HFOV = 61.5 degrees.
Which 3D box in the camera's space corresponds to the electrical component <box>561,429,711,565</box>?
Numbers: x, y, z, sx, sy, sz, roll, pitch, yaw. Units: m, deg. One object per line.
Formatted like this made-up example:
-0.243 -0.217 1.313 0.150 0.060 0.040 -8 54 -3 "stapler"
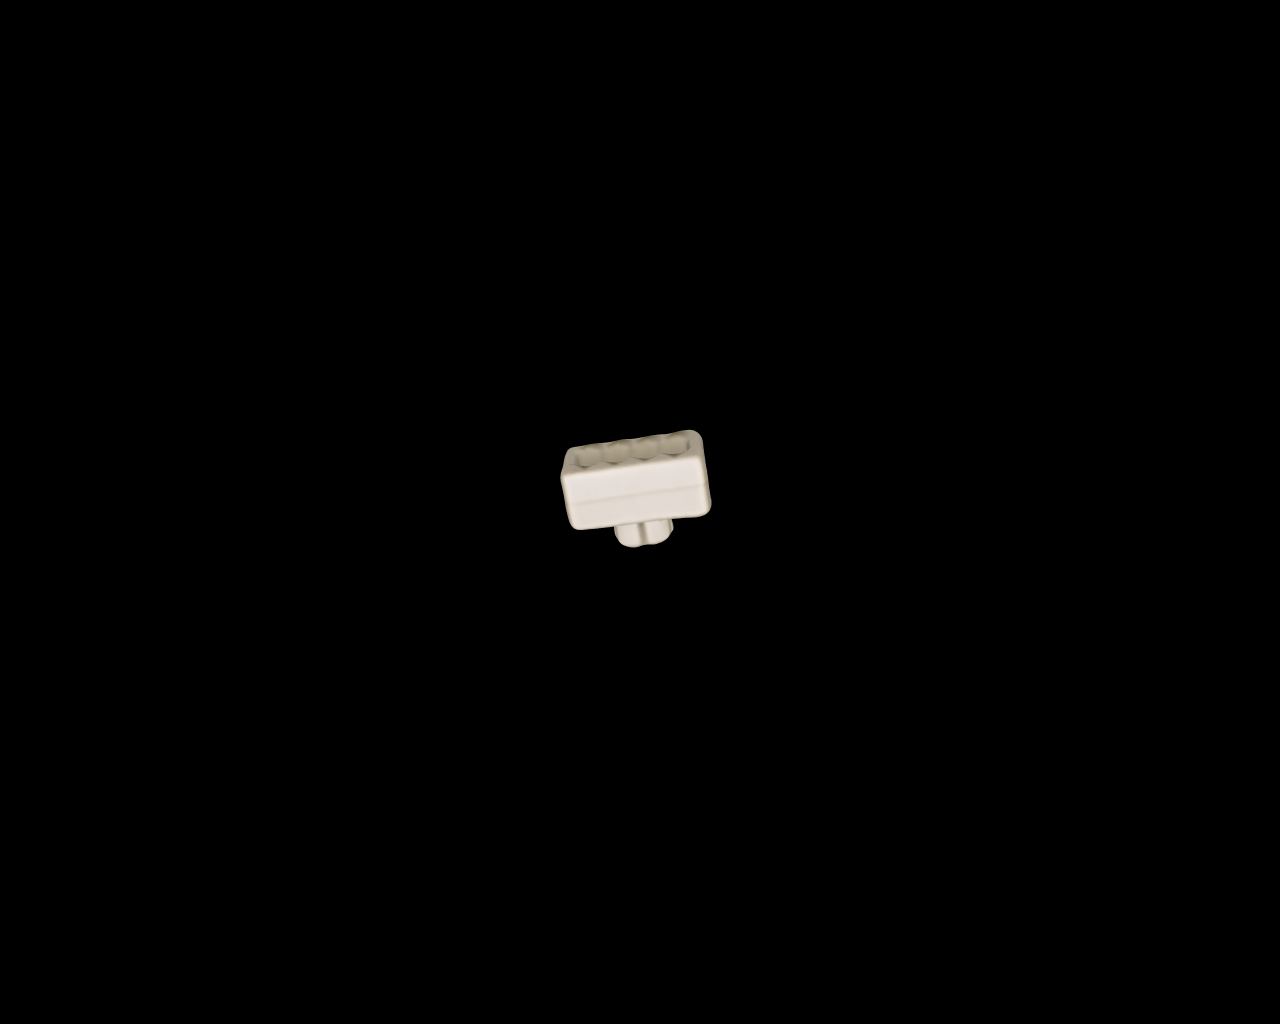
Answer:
0.001 -0.003 0.650 0.083 0.075 0.047 -8 24 3 "electrical component"
